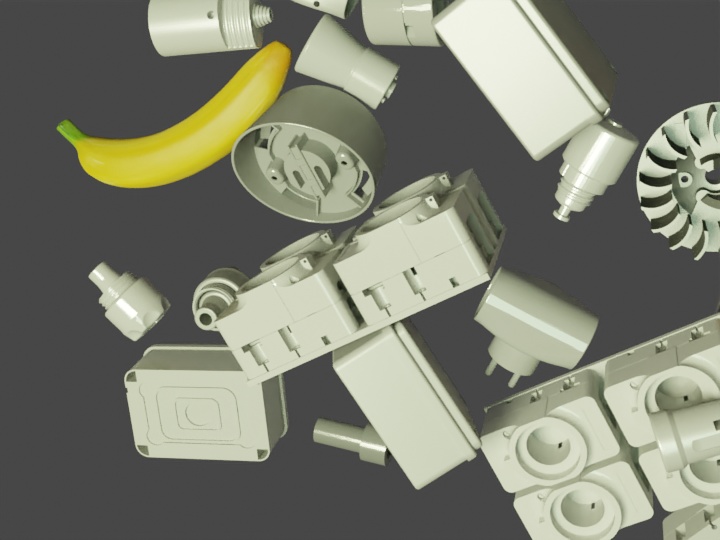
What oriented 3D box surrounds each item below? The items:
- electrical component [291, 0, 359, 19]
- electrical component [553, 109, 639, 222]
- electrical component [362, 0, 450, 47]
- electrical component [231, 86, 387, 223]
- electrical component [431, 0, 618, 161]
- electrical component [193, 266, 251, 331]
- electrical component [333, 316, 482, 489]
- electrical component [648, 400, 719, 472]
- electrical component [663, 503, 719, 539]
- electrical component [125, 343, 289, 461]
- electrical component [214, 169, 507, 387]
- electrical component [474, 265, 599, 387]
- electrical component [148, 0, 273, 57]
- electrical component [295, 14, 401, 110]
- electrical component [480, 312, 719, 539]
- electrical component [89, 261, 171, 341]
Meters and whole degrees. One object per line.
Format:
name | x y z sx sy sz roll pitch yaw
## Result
electrical component | -0.029 -0.217 0.707 0.077 0.043 0.079 25 113 4
electrical component | 0.153 -0.068 0.719 0.040 0.040 0.078 28 113 3
electrical component | 0.030 -0.173 0.704 0.047 0.055 0.055 1 110 17
electrical component | -0.032 -0.076 0.738 0.099 0.064 0.099 13 134 14
electrical component | 0.105 -0.136 0.669 0.056 0.108 0.108 -35 98 25
electrical component | -0.104 0.025 0.803 0.043 0.062 0.043 4 110 12
electrical component | 0.031 0.083 0.762 0.056 0.108 0.108 -33 99 4
electrical component | 0.216 0.107 0.700 0.046 0.040 0.040 -18 104 13
electrical component | 0.267 0.183 0.773 0.050 0.055 0.089 44 113 -4
electrical component | -0.117 0.100 0.836 0.113 0.057 0.078 0 109 14
electrical component | 0.000 0.000 0.745 0.186 0.105 0.060 -25 102 21
electrical component | 0.117 0.048 0.767 0.077 0.044 0.079 28 113 3
electrical component | -0.099 -0.172 0.741 0.081 0.043 0.043 -2 109 14
electrical component | -0.006 -0.139 0.732 0.065 0.044 0.044 30 114 -4
electrical component | 0.192 0.121 0.767 0.186 0.060 0.105 -25 102 21
electrical component | -0.181 0.021 0.831 0.062 0.043 0.043 44 113 -3
